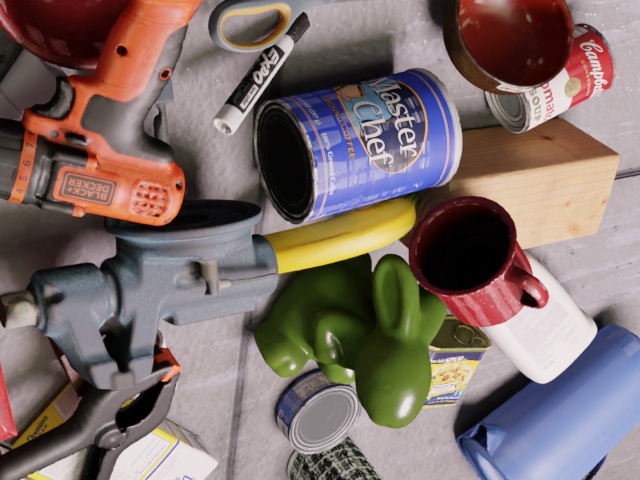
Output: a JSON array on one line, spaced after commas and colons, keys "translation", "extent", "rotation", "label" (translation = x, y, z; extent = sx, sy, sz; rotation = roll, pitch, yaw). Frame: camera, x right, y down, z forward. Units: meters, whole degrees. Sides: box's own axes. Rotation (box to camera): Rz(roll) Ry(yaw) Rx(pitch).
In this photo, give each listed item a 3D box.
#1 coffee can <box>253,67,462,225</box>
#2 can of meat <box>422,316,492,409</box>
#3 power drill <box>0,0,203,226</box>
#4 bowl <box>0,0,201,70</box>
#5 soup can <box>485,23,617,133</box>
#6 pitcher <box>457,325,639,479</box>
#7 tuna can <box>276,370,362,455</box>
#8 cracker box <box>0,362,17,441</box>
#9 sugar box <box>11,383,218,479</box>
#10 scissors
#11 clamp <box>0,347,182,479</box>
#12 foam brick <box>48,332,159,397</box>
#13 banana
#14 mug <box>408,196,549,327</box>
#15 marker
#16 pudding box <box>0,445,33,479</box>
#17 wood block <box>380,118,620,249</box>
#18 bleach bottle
[{"translation": [0.030, -0.078, 0.875], "extent": [0.140, 0.103, 0.103], "rotation": [-16, 128, -26], "label": "coffee can"}, {"translation": [0.118, 0.129, 1.121], "extent": [0.101, 0.057, 0.084], "rotation": [3, 120, -37], "label": "can of meat"}, {"translation": [-0.155, -0.107, 0.662], "extent": [0.184, 0.057, 0.188], "rotation": [12, 112, -24], "label": "power drill"}, {"translation": [-0.149, -0.196, 0.695], "extent": [0.161, 0.055, 0.162], "rotation": [-19, 130, -24], "label": "bowl"}, {"translation": [0.210, -0.148, 0.980], "extent": [0.102, 0.069, 0.068], "rotation": [-27, 133, -16], "label": "soup can"}, {"translation": [0.295, 0.220, 1.265], "extent": [0.242, 0.145, 0.149], "rotation": [-38, 166, -12], "label": "pitcher"}, {"translation": [-0.002, 0.174, 1.082], "extent": [0.086, 0.034, 0.086], "rotation": [-19, 130, -24], "label": "tuna can"}, {"translation": [-0.339, 0.101, 0.760], "extent": [0.213, 0.072, 0.164], "rotation": [-18, 129, -24], "label": "cracker box"}, {"translation": [-0.180, 0.194, 0.961], "extent": [0.093, 0.048, 0.176], "rotation": [-47, 139, 0], "label": "sugar box"}, {"translation": [-0.009, -0.205, 0.814], "extent": [0.201, 0.016, 0.096], "rotation": [-32, 116, -33], "label": "scissors"}, {"translation": [-0.185, 0.154, 0.865], "extent": [0.171, 0.039, 0.120], "rotation": [-54, 144, 7], "label": "clamp"}, {"translation": [-0.179, 0.080, 0.875], "extent": [0.078, 0.051, 0.053], "rotation": [-28, 133, -18], "label": "foam brick"}, {"translation": [-0.001, 0.001, 0.898], "extent": [0.197, 0.069, 0.037], "rotation": [-15, 95, -3], "label": "banana"}, {"translation": [0.140, 0.026, 0.894], "extent": [0.093, 0.117, 0.081], "rotation": [-58, 143, -12], "label": "mug"}, {"translation": [-0.042, -0.130, 0.814], "extent": [0.121, 0.020, 0.020], "rotation": [-58, 140, -24], "label": "marker"}, {"translation": [-0.269, 0.238, 0.934], "extent": [0.090, 0.039, 0.113], "rotation": [-46, 137, 1], "label": "pudding box"}, {"translation": [0.169, -0.049, 1.005], "extent": [0.205, 0.091, 0.090], "rotation": [-10, 126, -30], "label": "wood block"}, {"translation": [0.206, 0.052, 1.126], "extent": [0.102, 0.068, 0.250], "rotation": [-46, 133, -5], "label": "bleach bottle"}]
